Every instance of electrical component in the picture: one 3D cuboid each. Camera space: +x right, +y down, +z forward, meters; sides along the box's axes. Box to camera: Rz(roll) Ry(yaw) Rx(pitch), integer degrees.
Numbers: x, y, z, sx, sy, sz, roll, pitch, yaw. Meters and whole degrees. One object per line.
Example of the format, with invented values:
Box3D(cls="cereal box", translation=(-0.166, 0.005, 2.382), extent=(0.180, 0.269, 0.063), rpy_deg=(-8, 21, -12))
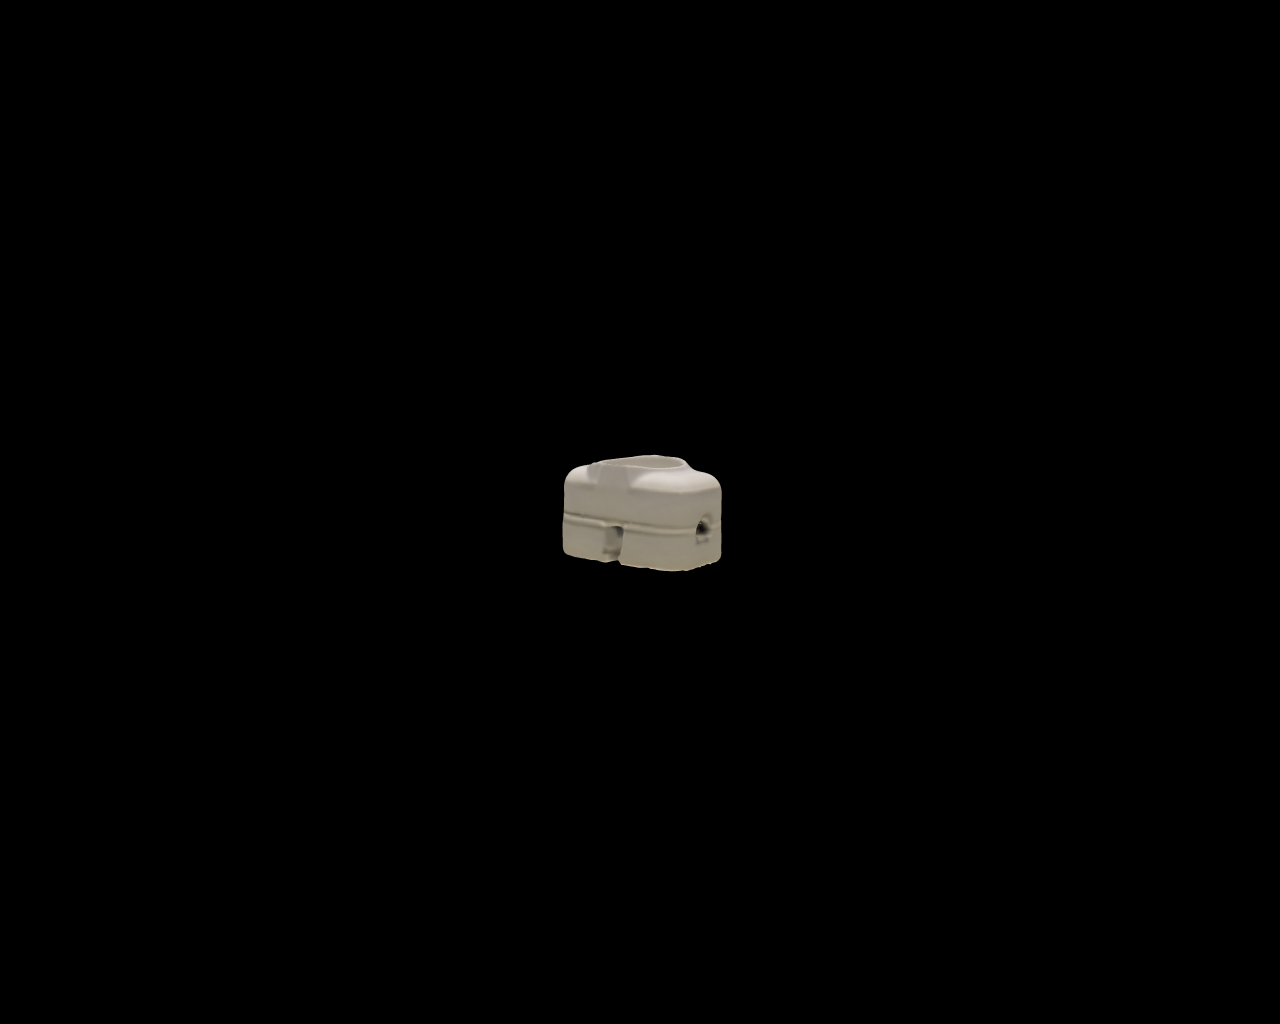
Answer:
Box3D(cls="electrical component", translation=(0.001, -0.003, 0.650), extent=(0.095, 0.059, 0.054), rpy_deg=(8, 13, 39))
